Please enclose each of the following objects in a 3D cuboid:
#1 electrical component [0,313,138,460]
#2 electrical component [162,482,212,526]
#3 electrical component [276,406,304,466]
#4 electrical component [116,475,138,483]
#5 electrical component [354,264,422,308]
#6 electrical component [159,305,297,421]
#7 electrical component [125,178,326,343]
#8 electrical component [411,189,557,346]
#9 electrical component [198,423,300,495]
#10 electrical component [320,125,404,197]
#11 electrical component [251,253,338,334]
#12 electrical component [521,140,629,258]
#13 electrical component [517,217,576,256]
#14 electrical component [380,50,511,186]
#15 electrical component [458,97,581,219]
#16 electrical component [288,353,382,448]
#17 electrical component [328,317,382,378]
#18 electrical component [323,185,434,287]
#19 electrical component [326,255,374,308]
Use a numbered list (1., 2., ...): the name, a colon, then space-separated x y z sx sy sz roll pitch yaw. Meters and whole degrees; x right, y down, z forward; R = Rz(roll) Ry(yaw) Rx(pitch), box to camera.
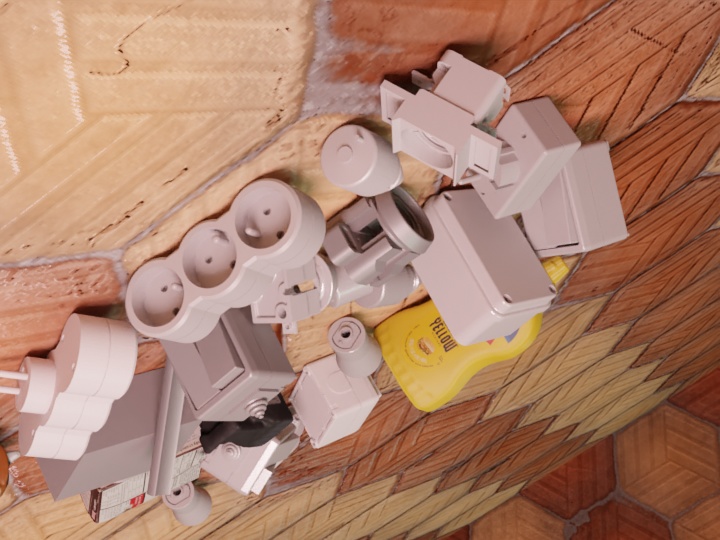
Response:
1. electrical component: -0.208 0.079 0.722 0.074 0.052 0.138 12 138 -29
2. electrical component: -0.186 0.244 1.145 0.044 0.044 0.065 -28 155 -7
3. electrical component: -0.086 0.174 1.116 0.043 0.043 0.081 -8 149 -46
4. electrical component: -0.192 0.155 0.927 0.062 0.043 0.043 -18 156 -33
5. electrical component: 0.025 0.009 0.894 0.078 0.040 0.040 -7 149 -48
6. electrical component: -0.097 0.066 0.777 0.062 0.096 0.061 -40 154 22
7. electrical component: -0.081 -0.001 0.708 0.138 0.052 0.074 -36 159 13
8. electrical component: 0.093 -0.005 0.851 0.078 0.113 0.057 -9 153 -45
9. electrical component: -0.100 0.164 0.989 0.061 0.061 0.096 -58 174 6
10. electrical component: 0.006 -0.067 0.693 0.040 0.040 0.078 -38 158 18
11. electrical component: -0.049 0.012 0.781 0.048 0.066 0.055 -3 -172 36
12. electrical component: 0.162 -0.061 0.854 0.061 0.096 0.062 -17 -175 -34
13. electrical component: 0.174 -0.035 0.998 0.065 0.044 0.044 -2 145 -44
14. electrical component: 0.055 -0.094 0.652 0.063 0.081 0.042 -56 166 -15
15. electrical component: 0.105 -0.078 0.792 0.076 0.047 0.083 -17 156 -32
16. electrical component: -0.026 0.129 1.070 0.061 0.061 0.096 -20 157 -27
17. electrical component: -0.007 0.069 0.990 0.044 0.044 0.065 -30 155 -2
18. electrical component: 0.016 -0.026 0.778 0.057 0.058 0.078 -36 159 21
19. electrical component: 0.000 0.000 0.838 0.078 0.040 0.040 -23 158 -22
